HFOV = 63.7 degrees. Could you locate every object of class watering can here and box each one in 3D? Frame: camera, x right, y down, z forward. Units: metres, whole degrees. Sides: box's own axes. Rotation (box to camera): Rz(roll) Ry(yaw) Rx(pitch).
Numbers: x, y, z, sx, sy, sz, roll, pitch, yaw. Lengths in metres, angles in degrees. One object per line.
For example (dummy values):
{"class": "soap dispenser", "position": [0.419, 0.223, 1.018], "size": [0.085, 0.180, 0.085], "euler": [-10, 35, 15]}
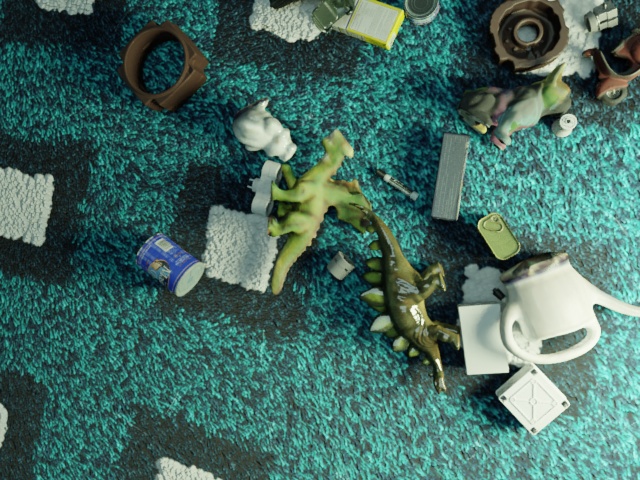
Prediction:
{"class": "watering can", "position": [0.539, 0.129, 1.112], "size": [0.348, 0.103, 0.226], "euler": [-19, 79, -5]}

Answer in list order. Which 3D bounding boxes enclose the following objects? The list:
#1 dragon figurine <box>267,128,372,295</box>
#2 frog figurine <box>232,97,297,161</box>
{"class": "dragon figurine", "position": [0.004, -0.063, 1.246], "size": [0.243, 0.123, 0.408], "euler": [3, 98, 5]}
{"class": "frog figurine", "position": [-0.140, -0.257, 1.275], "size": [0.135, 0.124, 0.159], "euler": [-27, 92, 44]}
